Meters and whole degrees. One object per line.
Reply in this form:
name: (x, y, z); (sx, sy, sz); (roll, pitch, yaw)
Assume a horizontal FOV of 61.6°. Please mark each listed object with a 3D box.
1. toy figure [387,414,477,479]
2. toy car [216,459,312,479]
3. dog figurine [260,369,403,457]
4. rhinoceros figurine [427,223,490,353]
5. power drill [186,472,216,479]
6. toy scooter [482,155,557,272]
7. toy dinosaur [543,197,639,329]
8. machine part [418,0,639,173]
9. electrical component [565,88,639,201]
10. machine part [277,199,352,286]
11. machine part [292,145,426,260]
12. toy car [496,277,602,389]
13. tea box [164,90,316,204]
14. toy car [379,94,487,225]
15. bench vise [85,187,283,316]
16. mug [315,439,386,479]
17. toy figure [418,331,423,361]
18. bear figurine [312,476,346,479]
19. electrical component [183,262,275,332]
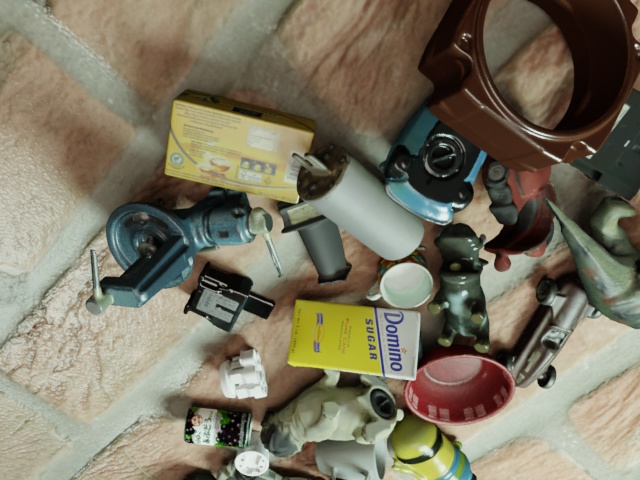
toy figure: (0.186, 0.348, 0.869); (0.180, 0.082, 0.089); (41, 113, -14)
toy car: (-0.082, 0.432, 0.931); (0.202, 0.056, 0.073); (23, 120, -8)
dog figurine: (0.015, 0.289, 0.848); (0.172, 0.121, 0.190); (31, 127, -11)
rhinoceros figurine: (0.195, 0.065, 0.722); (0.073, 0.112, 0.190); (6, 133, 30)
power drill: (-0.210, 0.531, 0.974); (0.207, 0.086, 0.232); (32, 110, -5)
toy scooter: (0.237, -0.038, 0.656); (0.075, 0.135, 0.183); (5, 128, 44)
toy dinosaur: (0.436, 0.061, 0.699); (0.405, 0.131, 0.192); (13, 113, -5)
machine part: (0.225, -0.190, 0.565); (0.201, 0.087, 0.201); (32, 83, -13)
electrical component: (0.374, -0.118, 0.657); (0.134, 0.058, 0.115); (28, 115, -11)
machine part: (-0.002, -0.002, 0.733); (0.084, 0.039, 0.138); (-24, 111, 4)
machine part: (0.053, -0.041, 0.658); (0.079, 0.079, 0.243); (-41, 133, 18)
toy car: (0.333, 0.143, 0.786); (0.089, 0.053, 0.202); (17, 114, -10)
tea box: (-0.097, -0.115, 0.664); (0.170, 0.068, 0.098); (15, 115, -4)
toy car: (0.134, -0.104, 0.643); (0.109, 0.103, 0.161); (25, 89, -13)
bench vise: (-0.177, 0.014, 0.645); (0.224, 0.241, 0.128); (8, 120, 15)
mug: (0.046, 0.355, 0.867); (0.107, 0.109, 0.080); (-8, 121, 20)
toy figure: (0.073, 0.159, 0.795); (0.155, 0.064, 0.057); (-3, 150, 7)
bear figurine: (0.066, 0.474, 0.891); (0.120, 0.132, 0.195); (-6, 148, 46)
electrical component: (-0.127, 0.090, 0.774); (0.119, 0.048, 0.074); (28, 114, -10)
